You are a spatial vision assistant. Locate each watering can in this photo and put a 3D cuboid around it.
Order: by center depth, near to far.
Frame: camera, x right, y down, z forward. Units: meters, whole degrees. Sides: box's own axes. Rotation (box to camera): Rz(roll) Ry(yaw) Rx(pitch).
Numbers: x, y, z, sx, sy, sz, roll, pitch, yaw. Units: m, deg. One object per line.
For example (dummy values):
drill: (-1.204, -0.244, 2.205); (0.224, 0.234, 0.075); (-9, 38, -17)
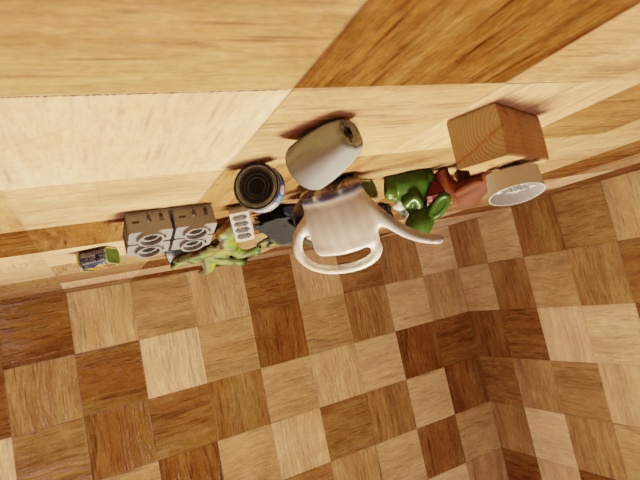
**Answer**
watering can: (0.090, -0.043, 1.183); (0.346, 0.222, 0.105); (-15, 12, 14)

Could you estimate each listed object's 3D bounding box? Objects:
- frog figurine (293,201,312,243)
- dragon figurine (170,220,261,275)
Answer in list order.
frog figurine: (0.004, -0.067, 1.329); (0.137, 0.120, 0.162); (30, 28, -1)
dragon figurine: (-0.335, 0.040, 1.532); (0.404, 0.124, 0.243); (-35, -20, 36)
